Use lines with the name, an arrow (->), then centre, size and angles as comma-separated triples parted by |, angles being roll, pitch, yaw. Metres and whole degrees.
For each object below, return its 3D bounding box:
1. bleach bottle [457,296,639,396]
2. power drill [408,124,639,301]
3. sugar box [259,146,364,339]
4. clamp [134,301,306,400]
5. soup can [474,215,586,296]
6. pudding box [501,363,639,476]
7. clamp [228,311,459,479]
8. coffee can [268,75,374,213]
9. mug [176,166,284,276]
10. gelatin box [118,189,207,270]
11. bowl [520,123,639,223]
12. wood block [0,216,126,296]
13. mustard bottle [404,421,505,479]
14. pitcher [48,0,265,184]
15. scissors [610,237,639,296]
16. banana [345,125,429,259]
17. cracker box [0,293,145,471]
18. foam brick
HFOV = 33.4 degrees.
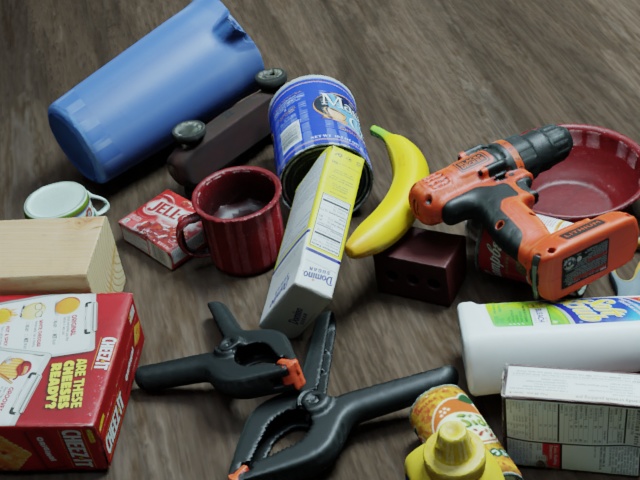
bleach bottle -> 0.248, 0.080, 0.914 | 0.251, 0.068, 0.102 | -7, 14, 6
power drill -> 0.202, -0.033, 0.984 | 0.184, 0.057, 0.188 | -26, 39, -17
sugar box -> -0.007, 0.001, 1.041 | 0.048, 0.093, 0.176 | 22, 53, -14
clamp -> -0.089, 0.113, 0.973 | 0.120, 0.039, 0.172 | -44, 33, -24
soup can -> 0.209, 0.010, 1.029 | 0.102, 0.068, 0.068 | 15, 45, 26
pudding box -> 0.203, 0.144, 0.854 | 0.113, 0.090, 0.039 | 2, 41, 13
clamp -> 0.009, 0.149, 0.923 | 0.165, 0.036, 0.209 | 14, 46, 38
coffee can -> -0.001, -0.103, 1.178 | 0.103, 0.103, 0.140 | -10, 40, 0
mug -> -0.091, -0.014, 1.106 | 0.117, 0.081, 0.093 | -19, 41, -12
gelatin box -> -0.163, -0.014, 1.160 | 0.089, 0.030, 0.073 | 29, 52, 36
bowl -> 0.259, -0.054, 1.106 | 0.162, 0.055, 0.162 | -5, 40, 4
wood block -> -0.314, 0.041, 1.079 | 0.206, 0.090, 0.090 | -2, 40, 7
mustard bottle -> 0.096, 0.193, 0.736 | 0.058, 0.191, 0.096 | -23, 42, -16
pitcher -> -0.196, -0.170, 1.266 | 0.242, 0.149, 0.145 | -38, 46, -22
scissors -> 0.298, 0.067, 0.985 | 0.096, 0.016, 0.201 | 7, 43, 19
banana -> 0.072, -0.046, 1.065 | 0.070, 0.037, 0.197 | 1, 41, 12
cracker box -> -0.284, 0.130, 0.982 | 0.214, 0.072, 0.164 | -2, 41, 7
foam brick -> 0.099, 0.024, 1.047 | 0.078, 0.053, 0.051 | 11, 43, 24
